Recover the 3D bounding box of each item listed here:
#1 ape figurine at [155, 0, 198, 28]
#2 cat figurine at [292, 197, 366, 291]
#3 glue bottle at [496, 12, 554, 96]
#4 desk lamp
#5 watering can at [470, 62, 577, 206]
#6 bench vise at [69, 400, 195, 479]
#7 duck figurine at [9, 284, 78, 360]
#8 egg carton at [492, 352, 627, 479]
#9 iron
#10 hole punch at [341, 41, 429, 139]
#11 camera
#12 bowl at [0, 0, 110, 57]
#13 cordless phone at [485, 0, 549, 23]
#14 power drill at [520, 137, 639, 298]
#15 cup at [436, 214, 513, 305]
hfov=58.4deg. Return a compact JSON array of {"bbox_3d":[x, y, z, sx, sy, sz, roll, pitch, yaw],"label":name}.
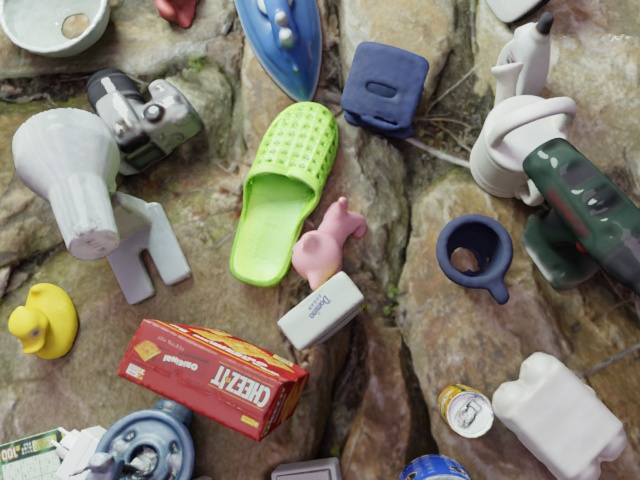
[{"bbox_3d":[-0.217,-0.374,0.848,0.078,0.092,0.076,-34,77,-2],"label":"ape figurine"},{"bbox_3d":[0.007,0.003,0.738,0.067,0.118,0.128,27,83,10],"label":"cat figurine"},{"bbox_3d":[0.268,-0.239,0.732,0.037,0.173,0.078,-24,77,1],"label":"glue bottle"},{"bbox_3d":[-0.271,-0.037,0.724,0.118,0.213,0.203,-29,77,0],"label":"desk lamp"},{"bbox_3d":[0.244,-0.132,0.702,0.101,0.194,0.173,-33,77,-1],"label":"watering can"},{"bbox_3d":[-0.206,0.293,0.649,0.121,0.220,0.207,-7,78,5],"label":"bench vise"},{"bbox_3d":[-0.381,0.108,0.771,0.077,0.086,0.104,-11,78,4],"label":"duck figurine"},{"bbox_3d":[0.288,0.217,0.693,0.107,0.069,0.150,-44,78,-4],"label":"egg carton"},{"bbox_3d":[-0.059,-0.328,0.798,0.118,0.141,0.258,-18,78,2],"label":"iron"},{"bbox_3d":[0.089,-0.204,0.785,0.108,0.091,0.101,19,81,9],"label":"hole punch"},{"bbox_3d":[-0.264,-0.187,0.811,0.143,0.101,0.136,-33,77,-1],"label":"camera"},{"bbox_3d":[-0.387,-0.342,0.867,0.167,0.075,0.167,-1,79,5],"label":"bowl"},{"bbox_3d":[0.267,-0.396,0.757,0.094,0.185,0.147,-27,77,0],"label":"cordless phone"},{"bbox_3d":[0.311,-0.002,0.663,0.075,0.208,0.229,-32,77,-1],"label":"power drill"},{"bbox_3d":[0.197,0.032,0.725,0.091,0.095,0.117,-30,77,-1],"label":"cup"}]
